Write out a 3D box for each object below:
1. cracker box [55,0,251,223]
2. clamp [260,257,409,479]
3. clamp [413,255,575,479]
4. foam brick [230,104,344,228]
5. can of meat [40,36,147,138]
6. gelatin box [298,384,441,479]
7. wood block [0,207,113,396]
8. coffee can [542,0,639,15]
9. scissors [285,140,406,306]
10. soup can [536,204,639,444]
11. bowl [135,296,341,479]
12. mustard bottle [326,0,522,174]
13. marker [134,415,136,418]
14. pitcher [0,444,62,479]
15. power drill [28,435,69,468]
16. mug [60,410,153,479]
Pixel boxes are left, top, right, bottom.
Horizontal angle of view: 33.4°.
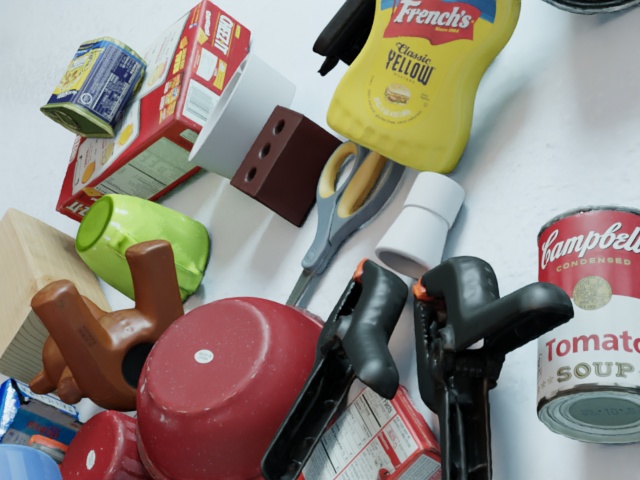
[{"bbox_3d":[-0.168,-0.120,1.082,0.214,0.072,0.164,-29,42,39],"label":"cracker box"},{"bbox_3d":[0.013,0.076,0.666,0.120,0.039,0.171,-43,12,26],"label":"clamp"},{"bbox_3d":[0.079,0.076,0.581,0.210,0.036,0.164,-112,33,-75],"label":"clamp"},{"bbox_3d":[-0.026,-0.060,0.858,0.078,0.051,0.053,-59,32,-1],"label":"foam brick"},{"bbox_3d":[-0.224,-0.152,1.062,0.102,0.057,0.084,8,69,57],"label":"can of meat"},{"bbox_3d":[0.029,0.137,0.644,0.089,0.030,0.073,-48,33,11],"label":"gelatin box"},{"bbox_3d":[-0.280,0.059,1.067,0.091,0.090,0.206,-55,33,7],"label":"wood block"},{"bbox_3d":[0.174,-0.230,0.679,0.103,0.102,0.140,-29,43,38],"label":"coffee can"},{"bbox_3d":[-0.005,0.001,0.814,0.202,0.016,0.096,-52,32,11],"label":"scissors"},{"bbox_3d":[0.142,0.043,0.534,0.069,0.068,0.102,-24,47,42],"label":"soup can"},{"bbox_3d":[-0.066,0.093,0.727,0.162,0.055,0.162,-16,44,15],"label":"bowl"},{"bbox_3d":[0.081,-0.147,0.717,0.096,0.058,0.192,27,104,20],"label":"mustard bottle"},{"bbox_3d":[-0.127,0.127,0.872,0.121,0.020,0.020,-52,33,10],"label":"marker"},{"bbox_3d":[-0.192,0.260,0.668,0.149,0.144,0.243,117,142,-45],"label":"pitcher"},{"bbox_3d":[-0.237,0.260,0.838,0.185,0.057,0.187,112,180,-61],"label":"power drill"},{"bbox_3d":[-0.145,0.187,0.789,0.117,0.081,0.093,-59,33,-1],"label":"mug"}]
